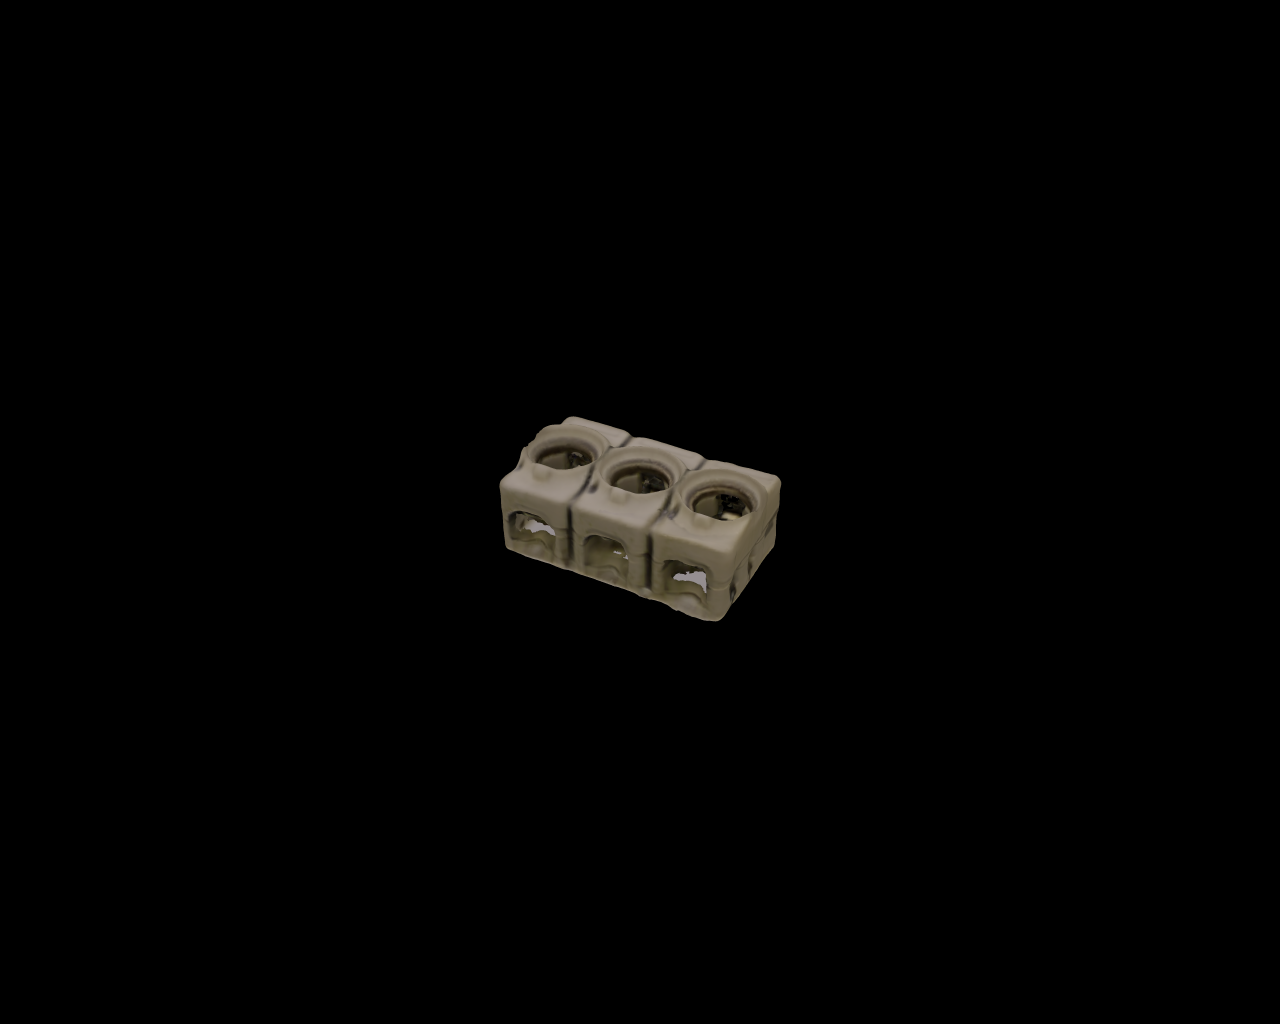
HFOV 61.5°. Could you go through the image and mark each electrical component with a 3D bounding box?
[{"bbox_3d":[0.001,-0.003,0.650,0.150,0.061,0.090,17,40,22],"label":"electrical component"}]
